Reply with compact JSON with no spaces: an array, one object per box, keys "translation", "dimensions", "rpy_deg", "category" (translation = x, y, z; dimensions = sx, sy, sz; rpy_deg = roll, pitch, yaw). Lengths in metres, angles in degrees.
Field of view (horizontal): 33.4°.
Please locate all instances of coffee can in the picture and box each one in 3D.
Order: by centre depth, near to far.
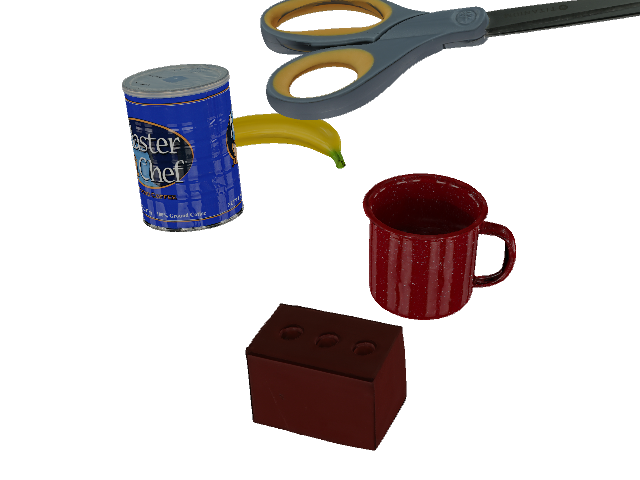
[{"translation":[-0.133,-0.092,1.044],"dimensions":[0.103,0.140,0.103],"rpy_deg":[-4,23,2],"category":"coffee can"}]

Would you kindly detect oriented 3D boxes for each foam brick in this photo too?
[{"translation":[0.004,0.076,0.603],"dimensions":[0.078,0.051,0.053],"rpy_deg":[9,31,20],"category":"foam brick"}]

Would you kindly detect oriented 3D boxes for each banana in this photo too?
[{"translation":[-0.057,-0.128,1.303],"dimensions":[0.198,0.037,0.069],"rpy_deg":[7,39,17],"category":"banana"}]

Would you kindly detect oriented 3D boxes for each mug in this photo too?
[{"translation":[0.090,0.007,0.815],"dimensions":[0.117,0.081,0.093],"rpy_deg":[5,34,8],"category":"mug"}]

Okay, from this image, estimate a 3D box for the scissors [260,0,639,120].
[{"translation":[0.059,-0.090,0.513],"dimensions":[0.202,0.096,0.016],"rpy_deg":[7,-38,21],"category":"scissors"}]
